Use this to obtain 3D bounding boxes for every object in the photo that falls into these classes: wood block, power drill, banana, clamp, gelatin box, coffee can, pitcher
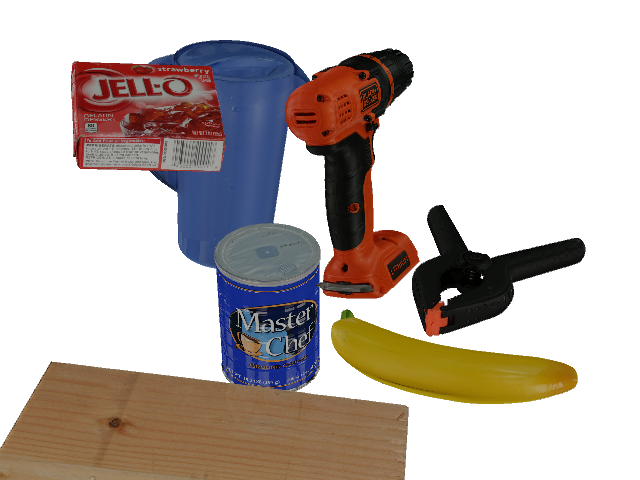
[{"bbox_3d":[-0.060,0.137,0.587,0.206,0.090,0.090,7,29,4],"label":"wood block"},{"bbox_3d":[0.038,-0.059,0.886,0.057,0.187,0.184,0,20,30],"label":"power drill"},{"bbox_3d":[0.079,0.083,0.760,0.198,0.037,0.069,14,36,33],"label":"banana"},{"bbox_3d":[0.139,0.026,1.020,0.165,0.036,0.209,18,34,30],"label":"clamp"},{"bbox_3d":[-0.107,-0.077,0.654,0.089,0.073,0.030,0,-45,-15],"label":"gelatin box"},{"bbox_3d":[-0.051,0.068,1.063,0.103,0.140,0.103,0,33,0],"label":"coffee can"},{"bbox_3d":[-0.113,-0.095,1.198,0.149,0.243,0.144,29,35,36],"label":"pitcher"}]
